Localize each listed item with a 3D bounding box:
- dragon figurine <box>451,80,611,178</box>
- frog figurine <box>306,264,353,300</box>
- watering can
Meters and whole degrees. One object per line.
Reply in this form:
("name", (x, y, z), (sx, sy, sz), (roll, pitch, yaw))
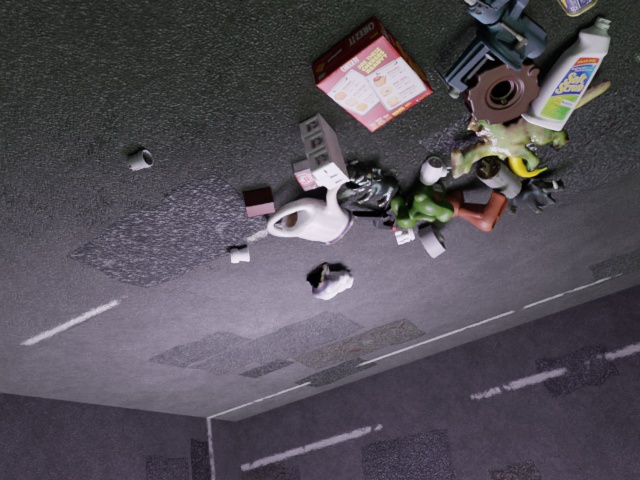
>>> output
("dragon figurine", (0.493, -0.296, 1.294), (0.241, 0.125, 0.403), (21, -53, -32))
("frog figurine", (0.049, 0.164, 1.868), (0.158, 0.135, 0.125), (24, 25, -30))
("watering can", (0.004, -0.072, 1.436), (0.223, 0.106, 0.343), (14, -29, -40))
